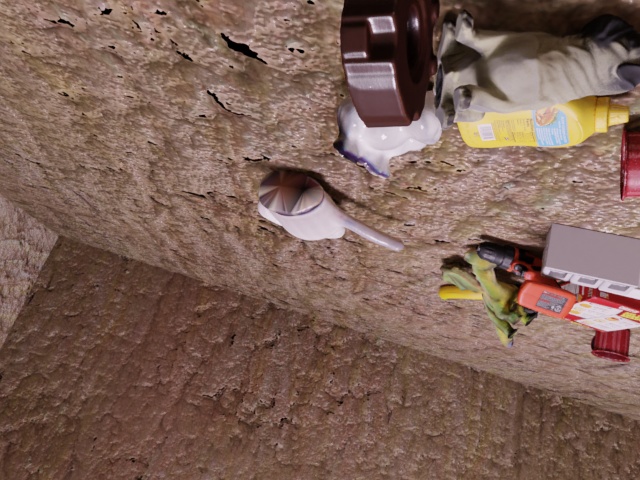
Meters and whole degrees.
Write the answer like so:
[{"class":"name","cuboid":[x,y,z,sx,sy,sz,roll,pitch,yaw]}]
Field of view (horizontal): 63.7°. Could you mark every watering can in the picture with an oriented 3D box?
[{"class":"watering can","cuboid":[0.003,-0.057,1.130,0.348,0.105,0.220,11,160,24]}]

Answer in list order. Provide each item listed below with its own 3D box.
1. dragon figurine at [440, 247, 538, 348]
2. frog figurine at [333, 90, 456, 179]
[{"class":"dragon figurine","cuboid":[0.406,0.135,1.277,0.246,0.123,0.401,40,161,26]},{"class":"frog figurine","cuboid":[0.106,-0.175,0.727,0.136,0.126,0.157,37,119,-26]}]
